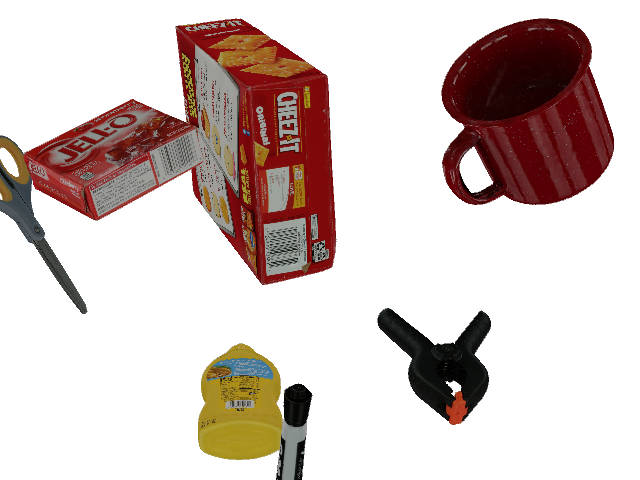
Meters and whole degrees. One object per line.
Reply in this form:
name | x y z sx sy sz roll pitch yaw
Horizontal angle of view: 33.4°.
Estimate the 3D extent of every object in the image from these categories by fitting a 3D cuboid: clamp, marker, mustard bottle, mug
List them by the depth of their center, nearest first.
mug | 0.124 -0.068 0.661 0.093 0.117 0.081 34 -16 48
marker | -0.020 0.148 0.739 0.020 0.121 0.020 5 32 -3
clamp | 0.134 0.119 1.080 0.120 0.039 0.171 -8 34 -9
mustard bottle | -0.095 0.181 1.276 0.096 0.058 0.191 -3 28 -3

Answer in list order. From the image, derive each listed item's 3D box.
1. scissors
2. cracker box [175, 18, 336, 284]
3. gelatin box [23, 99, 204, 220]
scissors | -0.287 -0.025 1.074 0.016 0.201 0.096 -25 28 25
cracker box | -0.056 -0.083 0.895 0.072 0.164 0.214 -11 26 -17
gelatin box | -0.132 -0.053 0.679 0.089 0.030 0.073 -32 39 -30
